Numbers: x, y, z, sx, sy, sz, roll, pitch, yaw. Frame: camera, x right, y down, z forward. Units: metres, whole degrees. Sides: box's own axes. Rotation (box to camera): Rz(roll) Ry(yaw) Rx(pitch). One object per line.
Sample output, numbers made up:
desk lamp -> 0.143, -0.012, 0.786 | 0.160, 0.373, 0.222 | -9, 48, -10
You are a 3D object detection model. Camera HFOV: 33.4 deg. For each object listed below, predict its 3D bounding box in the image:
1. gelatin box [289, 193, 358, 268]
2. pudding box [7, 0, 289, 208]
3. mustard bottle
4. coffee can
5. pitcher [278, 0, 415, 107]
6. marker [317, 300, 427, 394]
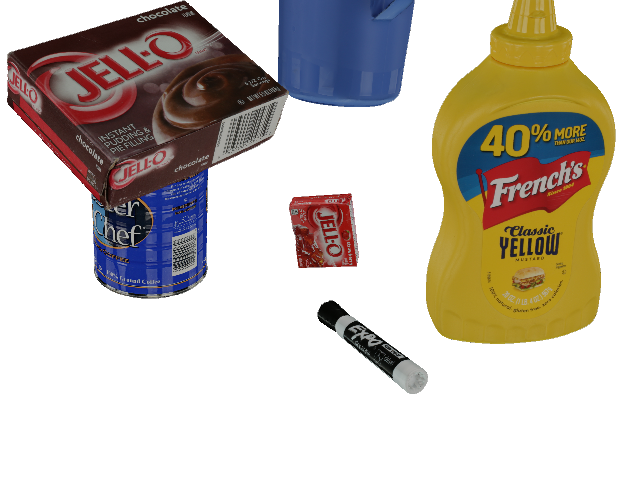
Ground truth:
gelatin box -> 0.005, -0.011, 1.286 | 0.073, 0.089, 0.030 | -2, 29, 11
pudding box -> -0.088, -0.073, 0.543 | 0.113, 0.039, 0.090 | -26, 60, -38
mustard bottle -> 0.108, -0.039, 0.574 | 0.096, 0.192, 0.058 | -4, 27, -5
coffee can -> -0.149, -0.035, 0.932 | 0.103, 0.140, 0.103 | 3, 30, -2
pitcher -> 0.031, -0.237, 0.887 | 0.145, 0.243, 0.149 | 8, 18, 11
marker -> 0.033, 0.072, 0.748 | 0.020, 0.020, 0.121 | 0, 20, -32
